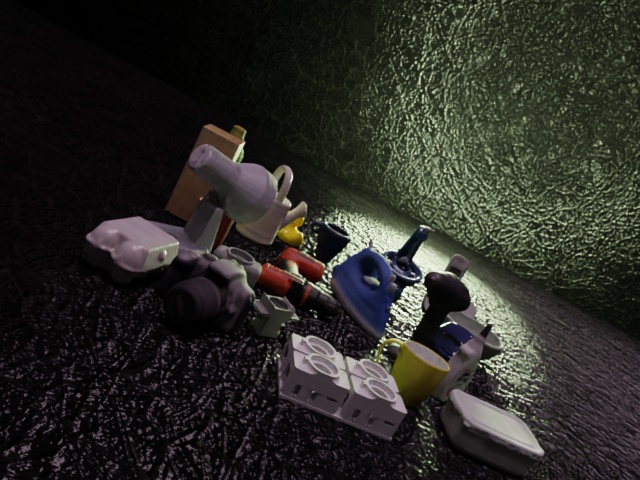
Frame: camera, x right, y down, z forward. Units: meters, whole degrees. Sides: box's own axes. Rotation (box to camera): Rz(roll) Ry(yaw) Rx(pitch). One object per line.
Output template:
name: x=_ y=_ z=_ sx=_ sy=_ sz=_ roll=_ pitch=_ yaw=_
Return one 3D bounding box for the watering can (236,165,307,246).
watering can: x=-0.115 y=-0.091 z=1.403 sx=0.174 sy=0.194 sz=0.100 roll=13 pitch=21 yaw=-48

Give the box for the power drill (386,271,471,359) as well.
power drill: x=0.225 y=0.156 z=1.163 sx=0.075 sy=0.208 sz=0.230 roll=37 pitch=16 yaw=29

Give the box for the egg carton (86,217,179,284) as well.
egg carton: x=-0.298 y=0.015 z=0.921 sx=0.107 sy=0.069 sz=0.150 roll=31 pitch=14 yaw=9

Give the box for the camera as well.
camera: x=-0.184 y=0.073 z=0.876 sx=0.143 sy=0.101 sz=0.137 roll=33 pitch=14 yaw=15

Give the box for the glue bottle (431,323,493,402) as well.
glue bottle: x=0.274 y=0.228 z=1.080 sx=0.078 sy=0.173 sz=0.037 roll=14 pitch=20 yaw=-47

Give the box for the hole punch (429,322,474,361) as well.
hole punch: x=0.282 y=0.235 z=1.242 sx=0.101 sy=0.091 sz=0.108 roll=14 pitch=20 yaw=-46

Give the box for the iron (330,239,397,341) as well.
iron: x=0.120 y=0.102 z=1.288 sx=0.119 sy=0.141 sz=0.257 roll=22 pitch=15 yaw=-25

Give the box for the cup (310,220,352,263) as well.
cup: x=0.014 y=0.005 z=1.521 sx=0.118 sy=0.095 sz=0.091 roll=25 pitch=14 yaw=-15

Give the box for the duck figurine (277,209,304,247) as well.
duck figurine: x=-0.071 y=-0.038 z=1.527 sx=0.078 sy=0.086 sz=0.104 roll=17 pitch=18 yaw=-40

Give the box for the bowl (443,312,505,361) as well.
bowl: x=0.361 y=0.244 z=1.401 sx=0.167 sy=0.074 sz=0.167 roll=27 pitch=14 yaw=-7

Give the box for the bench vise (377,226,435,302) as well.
bench vise: x=0.217 y=0.041 z=1.535 sx=0.122 sy=0.219 sz=0.207 roll=23 pitch=15 yaw=-22

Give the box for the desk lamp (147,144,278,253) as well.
desk lamp: x=-0.207 y=-0.069 z=1.100 sx=0.204 sy=0.213 sz=0.117 roll=14 pitch=20 yaw=-46

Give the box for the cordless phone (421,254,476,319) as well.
cordless phone: x=0.372 y=0.144 z=1.549 sx=0.147 sy=0.185 sz=0.094 roll=29 pitch=14 yaw=0
